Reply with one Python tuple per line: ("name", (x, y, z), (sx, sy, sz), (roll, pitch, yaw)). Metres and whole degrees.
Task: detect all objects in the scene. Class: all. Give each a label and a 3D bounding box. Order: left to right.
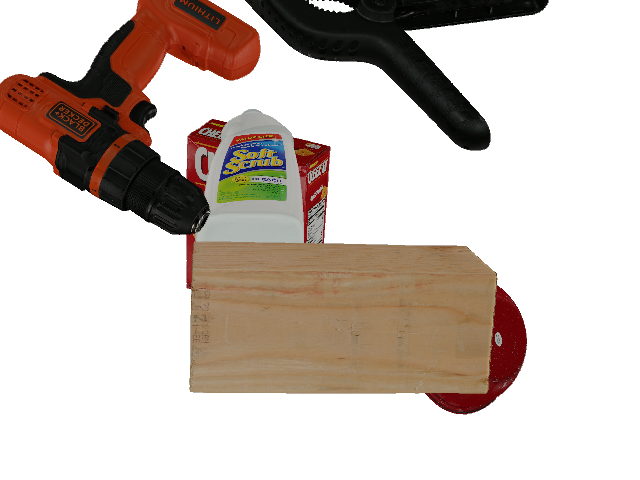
("power drill", (-0.125, -0.106, 0.811), (0.184, 0.187, 0.057), (33, -34, 7))
("bleach bottle", (-0.072, -0.064, 1.066), (0.102, 0.068, 0.251), (-1, 33, -5))
("cracker box", (-0.081, -0.024, 1.308), (0.164, 0.214, 0.072), (15, 30, 20))
("wood block", (0.011, 0.054, 0.762), (0.206, 0.090, 0.091), (1, 12, -7))
("clamp", (0.041, -0.140, 0.715), (0.210, 0.164, 0.036), (15, -39, 6))
("bowl", (0.171, 0.107, 1.148), (0.161, 0.162, 0.055), (0, -5, -37))
